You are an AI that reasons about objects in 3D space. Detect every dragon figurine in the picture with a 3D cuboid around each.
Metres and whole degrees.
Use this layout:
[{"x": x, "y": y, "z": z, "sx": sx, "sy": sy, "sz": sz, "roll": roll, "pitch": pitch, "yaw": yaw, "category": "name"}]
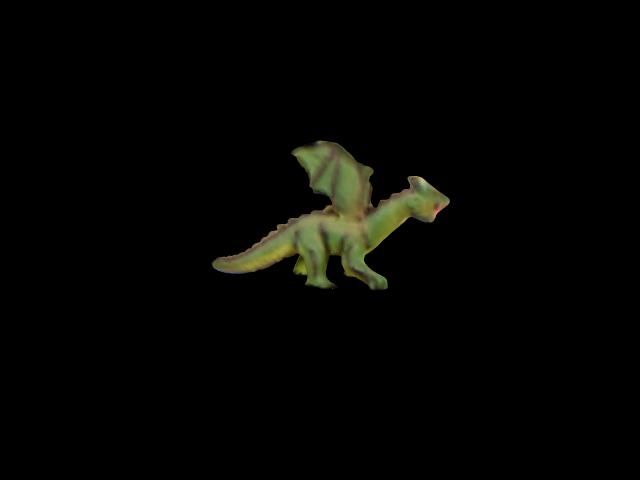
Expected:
[{"x": 0.003, "y": -0.043, "z": 0.850, "sx": 0.410, "sy": 0.240, "sz": 0.123, "roll": 3, "pitch": 12, "yaw": 12, "category": "dragon figurine"}]
